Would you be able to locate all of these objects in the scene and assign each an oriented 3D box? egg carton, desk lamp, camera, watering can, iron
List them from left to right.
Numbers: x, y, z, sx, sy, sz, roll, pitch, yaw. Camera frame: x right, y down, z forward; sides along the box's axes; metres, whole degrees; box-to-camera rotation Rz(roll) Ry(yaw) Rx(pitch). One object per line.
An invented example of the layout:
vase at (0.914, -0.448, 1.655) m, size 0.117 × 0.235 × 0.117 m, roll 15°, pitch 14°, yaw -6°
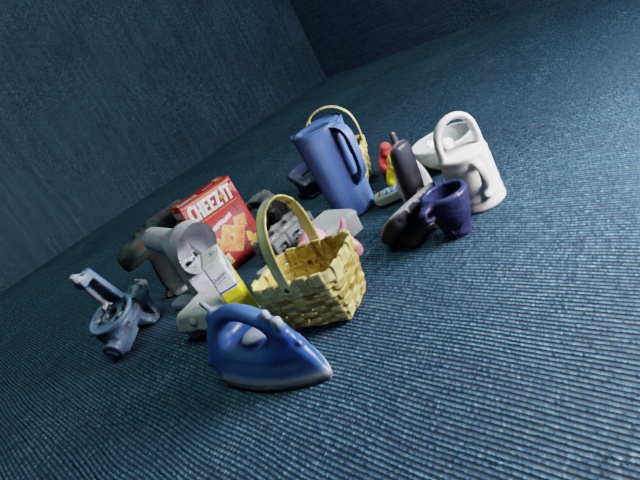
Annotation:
desk lamp at (-0.315, 0.056, 1.342) m, size 0.202 × 0.214 × 0.118 m, roll -8°, pitch 29°, yaw 43°
egg carton at (-0.230, 0.156, 1.205) m, size 0.150 × 0.069 × 0.107 m, roll -13°, pitch 26°, yaw 35°
camera at (-0.182, -0.072, 1.633) m, size 0.142 × 0.101 × 0.137 m, roll -9°, pitch 28°, yaw 41°
iron at (-0.099, 0.157, 0.933) m, size 0.257 × 0.142 × 0.119 m, roll -6°, pitch 30°, yaw 45°
watering can at (0.277, -0.157, 1.118) m, size 0.101 × 0.194 × 0.172 m, roll -36°, pitch 22°, yaw -20°

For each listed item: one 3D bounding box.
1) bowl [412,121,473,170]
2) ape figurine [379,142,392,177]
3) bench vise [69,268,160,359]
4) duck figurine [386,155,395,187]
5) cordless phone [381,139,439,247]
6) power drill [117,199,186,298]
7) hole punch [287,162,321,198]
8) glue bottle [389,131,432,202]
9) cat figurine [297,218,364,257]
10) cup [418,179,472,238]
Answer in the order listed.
bowl at (0.309, -0.219, 1.392) m, size 0.167 × 0.075 × 0.167 m, roll -24°, pitch 21°, yaw 10°
ape figurine at (0.184, -0.217, 1.522) m, size 0.078 × 0.092 × 0.076 m, roll -30°, pitch 21°, yaw -4°
bench vise at (-0.493, 0.144, 1.353) m, size 0.121 × 0.220 × 0.207 m, roll -25°, pitch 21°, yaw 9°
duck figurine at (0.194, -0.179, 1.429) m, size 0.077 × 0.086 × 0.104 m, roll -34°, pitch 21°, yaw -15°
cordless phone at (0.159, -0.090, 1.124) m, size 0.148 × 0.185 × 0.093 m, roll -41°, pitch 24°, yaw -30°
power drill at (-0.405, 0.034, 1.514) m, size 0.230 × 0.209 × 0.075 m, roll -40°, pitch 24°, yaw -28°
hole punch at (-0.027, -0.187, 1.721) m, size 0.109 × 0.091 × 0.100 m, roll -38°, pitch 23°, yaw -24°
glue bottle at (0.191, -0.162, 1.270) m, size 0.078 × 0.173 × 0.037 m, roll -29°, pitch 21°, yaw -1°
cat figurine at (0.011, 0.004, 1.186) m, size 0.128 × 0.118 × 0.067 m, roll -33°, pitch 21°, yaw -12°
cup at (0.233, -0.044, 1.051) m, size 0.118 × 0.095 × 0.091 m, roll -40°, pitch 24°, yaw -29°
